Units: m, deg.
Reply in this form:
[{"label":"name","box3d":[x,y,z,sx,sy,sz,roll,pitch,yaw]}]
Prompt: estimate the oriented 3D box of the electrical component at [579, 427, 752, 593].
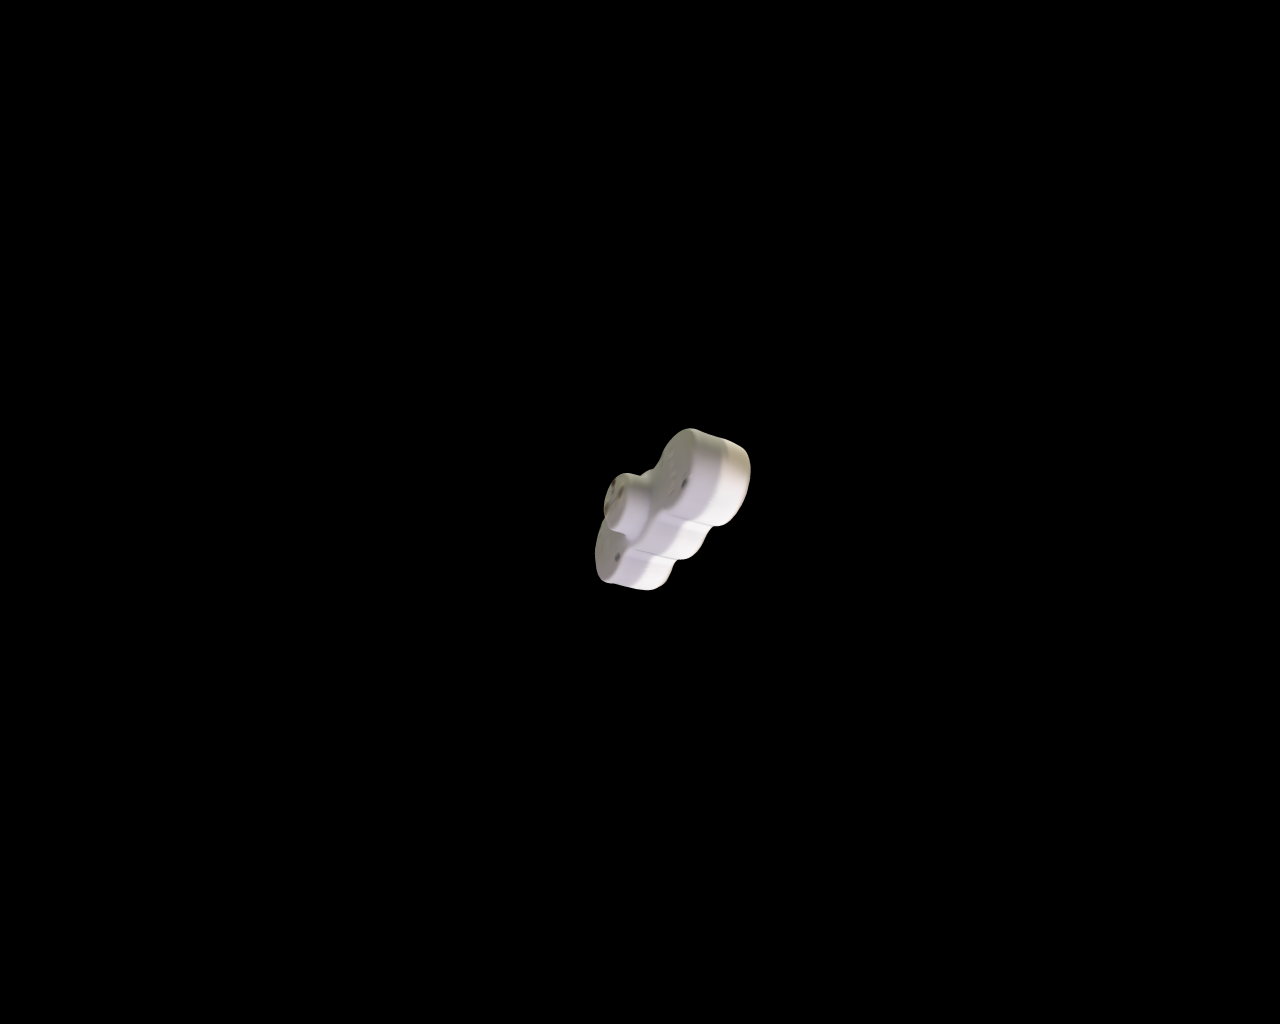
[{"label":"electrical component","box3d":[0.001,-0.003,0.650,0.074,0.052,0.138,16,-37,-22]}]
